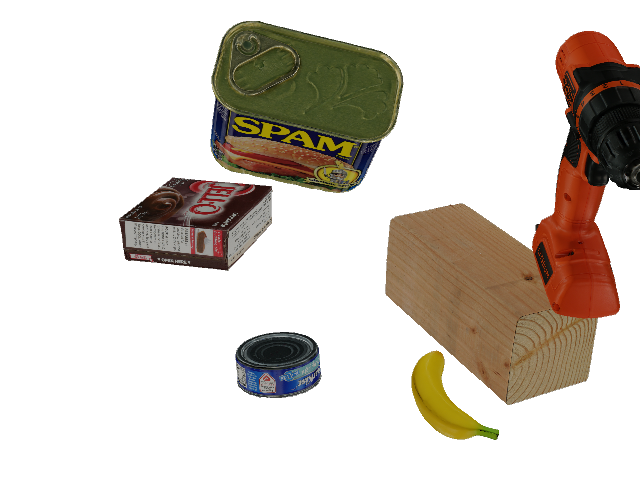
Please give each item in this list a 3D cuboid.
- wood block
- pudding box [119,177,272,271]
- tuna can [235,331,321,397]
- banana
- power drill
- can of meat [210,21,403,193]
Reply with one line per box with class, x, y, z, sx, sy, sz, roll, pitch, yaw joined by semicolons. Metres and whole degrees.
wood block;0.152;0.051;0.990;0.090;0.090;0.206;-12;30;-25
pudding box;-0.096;-0.015;0.853;0.090;0.039;0.113;5;23;14
tuna can;-0.043;0.124;1.076;0.086;0.034;0.086;-3;20;1
banana;0.143;0.186;1.273;0.069;0.037;0.198;10;21;-19
power drill;0.202;-0.037;0.780;0.057;0.188;0.184;2;35;0
can of meat;-0.012;-0.072;0.611;0.102;0.057;0.084;13;-21;-4
